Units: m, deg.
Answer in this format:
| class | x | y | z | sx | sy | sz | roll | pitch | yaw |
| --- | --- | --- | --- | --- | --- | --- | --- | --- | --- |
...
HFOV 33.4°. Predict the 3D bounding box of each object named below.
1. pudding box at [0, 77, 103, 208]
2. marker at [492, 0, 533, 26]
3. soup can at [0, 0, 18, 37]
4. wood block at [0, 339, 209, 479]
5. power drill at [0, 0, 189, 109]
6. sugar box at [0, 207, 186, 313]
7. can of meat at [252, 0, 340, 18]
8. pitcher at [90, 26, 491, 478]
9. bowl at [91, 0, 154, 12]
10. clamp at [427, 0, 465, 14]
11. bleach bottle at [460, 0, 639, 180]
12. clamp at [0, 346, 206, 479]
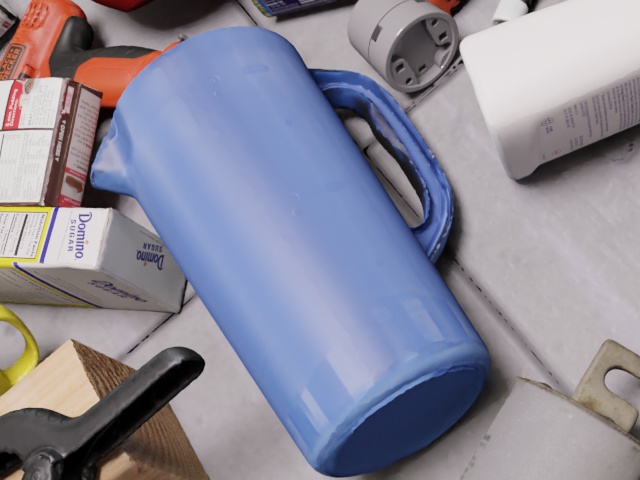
| class | x | y | z | sx | sy | sz | roll | pitch | yaw |
| --- | --- | --- | --- | --- | --- | --- | --- | --- | --- |
| pudding box | -0.204 | -0.060 | 0.709 | 0.114 | 0.039 | 0.090 | 1 | 78 | 32 |
| marker | 0.136 | -0.184 | 0.661 | 0.020 | 0.020 | 0.121 | 16 | 76 | 32 |
| soup can | -0.300 | -0.164 | 0.848 | 0.102 | 0.068 | 0.069 | -46 | 56 | 2 |
| wood block | -0.180 | 0.165 | 0.626 | 0.206 | 0.090 | 0.090 | -39 | 56 | 6 |
| power drill | -0.168 | -0.082 | 0.750 | 0.188 | 0.057 | 0.184 | 14 | 79 | 30 |
| sugar box | -0.183 | 0.012 | 0.694 | 0.176 | 0.093 | 0.048 | -1 | 70 | 26 |
| can of meat | -0.004 | -0.206 | 0.722 | 0.084 | 0.057 | 0.102 | -8 | 64 | 27 |
| pitcher | -0.004 | 0.001 | 0.596 | 0.149 | 0.144 | 0.243 | -44 | 59 | 18 |
| bowl | -0.111 | -0.205 | 0.747 | 0.162 | 0.162 | 0.055 | -26 | 103 | 15 |
| clamp | 0.103 | -0.244 | 0.693 | 0.165 | 0.036 | 0.210 | -1 | 71 | 18 |
| bleach bottle | 0.204 | -0.111 | 0.558 | 0.251 | 0.102 | 0.068 | -20 | 72 | 11 |
| clamp | -0.127 | 0.130 | 0.536 | 0.172 | 0.039 | 0.120 | -21 | 56 | 24 |
